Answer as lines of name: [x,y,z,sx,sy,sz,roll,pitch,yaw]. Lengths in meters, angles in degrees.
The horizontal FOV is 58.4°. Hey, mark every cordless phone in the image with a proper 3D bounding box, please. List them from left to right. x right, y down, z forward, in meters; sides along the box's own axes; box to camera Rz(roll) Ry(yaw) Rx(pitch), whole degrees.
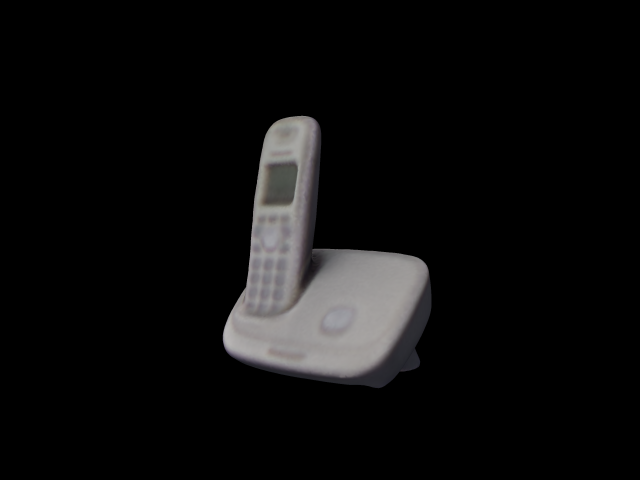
cordless phone: [0.004,0.001,0.400,0.147,0.185,0.094,2,3,36]
